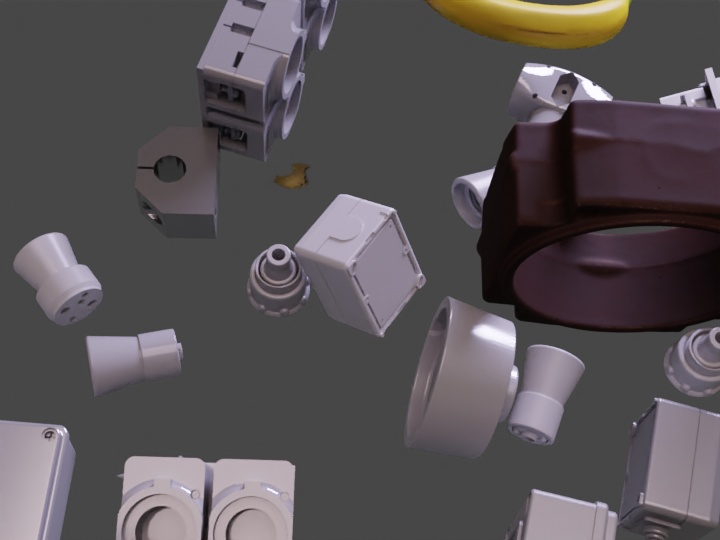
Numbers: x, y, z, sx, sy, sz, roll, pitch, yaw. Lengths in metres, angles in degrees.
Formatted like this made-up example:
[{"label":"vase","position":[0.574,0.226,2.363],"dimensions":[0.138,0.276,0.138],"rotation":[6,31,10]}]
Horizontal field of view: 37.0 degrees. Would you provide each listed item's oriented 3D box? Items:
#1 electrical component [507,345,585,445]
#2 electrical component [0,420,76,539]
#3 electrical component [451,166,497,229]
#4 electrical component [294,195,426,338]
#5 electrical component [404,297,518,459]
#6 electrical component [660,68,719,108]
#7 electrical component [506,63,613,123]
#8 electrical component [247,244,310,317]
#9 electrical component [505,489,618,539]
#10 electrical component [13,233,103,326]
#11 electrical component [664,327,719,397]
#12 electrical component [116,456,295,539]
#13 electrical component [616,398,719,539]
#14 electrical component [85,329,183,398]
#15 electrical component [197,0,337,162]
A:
[{"label":"electrical component","position":[0.132,0.093,0.776],"dimensions":[0.044,0.044,0.065],"rotation":[21,68,6]},{"label":"electrical component","position":[-0.252,0.156,0.705],"dimensions":[0.109,0.056,0.108],"rotation":[5,63,-2]},{"label":"electrical component","position":[0.111,-0.065,0.855],"dimensions":[0.065,0.044,0.044],"rotation":[-27,68,-22]},{"label":"electrical component","position":[0.000,0.000,0.792],"dimensions":[0.061,0.096,0.061],"rotation":[19,59,37]},{"label":"electrical component","position":[0.075,0.078,0.744],"dimensions":[0.060,0.108,0.108],"rotation":[16,63,-3]},{"label":"electrical component","position":[0.283,-0.088,0.865],"dimensions":[0.063,0.078,0.121],"rotation":[-14,63,13]},{"label":"electrical component","position":[0.158,-0.123,0.886],"dimensions":[0.077,0.043,0.079],"rotation":[23,64,8]},{"label":"electrical component","position":[-0.060,0.003,0.794],"dimensions":[0.048,0.062,0.048],"rotation":[2,63,-4]},{"label":"electrical component","position":[0.117,0.207,0.678],"dimensions":[0.056,0.108,0.108],"rotation":[13,63,5]},{"label":"electrical component","position":[-0.221,0.007,0.790],"dimensions":[0.045,0.045,0.055],"rotation":[-33,70,-19]},{"label":"electrical component","position":[0.254,0.062,0.788],"dimensions":[0.048,0.062,0.048],"rotation":[2,63,-3]},{"label":"electrical component","position":[-0.096,0.211,0.662],"dimensions":[0.105,0.060,0.186],"rotation":[2,77,-3]},{"label":"electrical component","position":[0.218,0.147,0.742],"dimensions":[0.061,0.061,0.096],"rotation":[15,63,3]},{"label":"electrical component","position":[-0.160,0.064,0.769],"dimensions":[0.065,0.044,0.044],"rotation":[-9,64,-14]},{"label":"electrical component","position":[-0.067,-0.193,0.870],"dimensions":[0.060,0.105,0.186],"rotation":[17,63,4]}]
